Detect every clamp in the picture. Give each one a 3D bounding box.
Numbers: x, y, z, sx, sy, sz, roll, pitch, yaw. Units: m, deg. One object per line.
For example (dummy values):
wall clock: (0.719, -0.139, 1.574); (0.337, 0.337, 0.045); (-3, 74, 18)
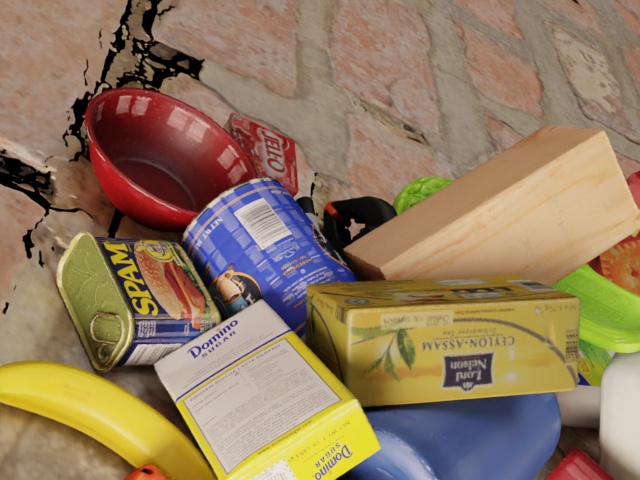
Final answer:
clamp: (0.045, 0.017, 0.957); (0.039, 0.120, 0.172); (44, -7, -34)

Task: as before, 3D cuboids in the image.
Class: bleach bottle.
bleach bottle: (0.177, 0.124, 0.963); (0.250, 0.068, 0.103); (6, 44, -35)

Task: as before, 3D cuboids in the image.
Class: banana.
banana: (-0.133, 0.127, 0.685); (0.197, 0.037, 0.069); (30, 44, -9)

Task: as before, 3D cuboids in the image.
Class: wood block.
wood block: (0.136, -0.001, 0.845); (0.090, 0.206, 0.091); (62, -11, -16)

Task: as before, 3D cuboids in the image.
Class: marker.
marker: (-0.007, 0.001, 0.987); (0.020, 0.020, 0.121); (18, 35, -26)

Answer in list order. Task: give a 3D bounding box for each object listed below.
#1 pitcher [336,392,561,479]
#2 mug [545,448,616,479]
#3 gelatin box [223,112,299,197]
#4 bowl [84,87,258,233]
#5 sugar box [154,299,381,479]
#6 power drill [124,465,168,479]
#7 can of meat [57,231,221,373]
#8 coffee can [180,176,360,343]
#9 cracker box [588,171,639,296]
pitcher: (0.077, 0.153, 0.773); (0.242, 0.145, 0.149); (-18, 88, -57)
mug: (0.211, 0.217, 0.848); (0.081, 0.093, 0.117); (41, 25, 17)
gelatin box: (-0.059, -0.078, 1.030); (0.073, 0.030, 0.089); (23, 34, -20)
bowl: (-0.134, -0.058, 0.908); (0.162, 0.055, 0.162); (25, 33, -18)
sugar box: (-0.040, 0.105, 0.684); (0.048, 0.093, 0.176); (63, -10, -23)
power drill: (-0.138, 0.196, 0.568); (0.184, 0.057, 0.187); (47, 36, 10)
can of meat: (-0.131, 0.044, 0.776); (0.083, 0.058, 0.102); (4, 44, -44)
coffee can: (-0.031, 0.035, 0.839); (0.102, 0.103, 0.140); (-9, 53, -49)
cracker box: (0.371, 0.053, 1.144); (0.214, 0.164, 0.071); (48, 36, 19)
